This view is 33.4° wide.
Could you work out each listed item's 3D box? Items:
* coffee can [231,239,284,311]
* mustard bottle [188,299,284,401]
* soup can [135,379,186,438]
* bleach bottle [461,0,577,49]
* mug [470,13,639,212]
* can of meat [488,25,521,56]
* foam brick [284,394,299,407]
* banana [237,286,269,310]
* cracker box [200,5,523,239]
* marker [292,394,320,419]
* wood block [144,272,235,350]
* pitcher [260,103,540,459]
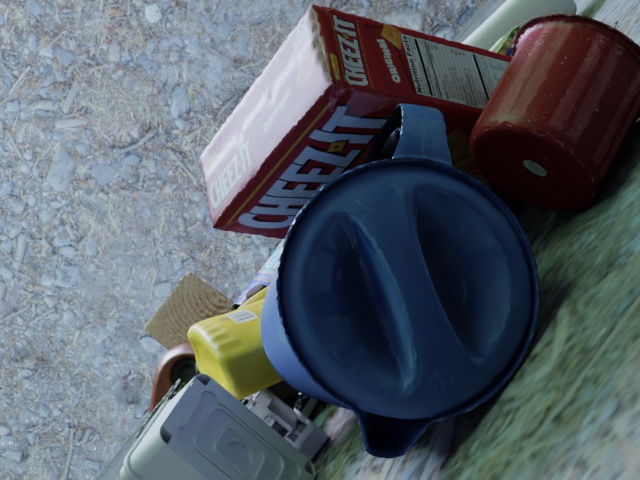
[{"bbox_3d":[-0.013,0.047,1.131,0.140,0.103,0.103,-53,4,-21],"label":"coffee can"},{"bbox_3d":[0.002,0.060,0.811,0.191,0.058,0.096,-21,13,-19],"label":"mustard bottle"},{"bbox_3d":[-0.113,0.189,1.004,0.068,0.102,0.068,-51,4,5],"label":"soup can"},{"bbox_3d":[0.155,-0.176,1.128,0.250,0.068,0.102,-40,-5,-11],"label":"bleach bottle"},{"bbox_3d":[0.142,-0.065,0.637,0.081,0.093,0.117,-58,-24,-23],"label":"mug"},{"bbox_3d":[0.148,-0.101,0.814,0.102,0.084,0.057,-47,6,40],"label":"can of meat"},{"bbox_3d":[-0.059,0.165,0.975,0.051,0.053,0.078,-49,4,31],"label":"foam brick"},{"bbox_3d":[0.008,0.008,0.879,0.198,0.069,0.037,-50,36,-5],"label":"banana"},{"bbox_3d":[0.051,-0.060,0.728,0.164,0.213,0.072,-46,46,44],"label":"cracker box"},{"bbox_3d":[-0.014,0.143,0.905,0.121,0.020,0.020,-54,5,-34],"label":"marker"},{"bbox_3d":[-0.134,0.126,1.347,0.091,0.090,0.206,-53,-18,-10],"label":"wood block"},{"bbox_3d":[0.030,0.031,0.637,0.149,0.145,0.243,-38,-2,-12],"label":"pitcher"}]
